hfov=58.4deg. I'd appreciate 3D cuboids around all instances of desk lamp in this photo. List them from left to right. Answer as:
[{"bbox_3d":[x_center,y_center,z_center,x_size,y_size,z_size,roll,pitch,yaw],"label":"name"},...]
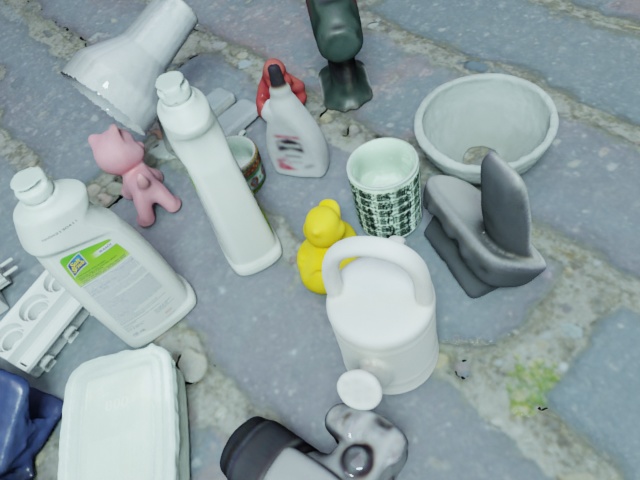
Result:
[{"bbox_3d":[-0.207,-0.204,0.768,0.117,0.214,0.203,30,66,30],"label":"desk lamp"}]

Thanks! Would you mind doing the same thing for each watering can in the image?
[{"bbox_3d":[0.057,0.067,0.522,0.101,0.194,0.172,-12,53,4],"label":"watering can"}]

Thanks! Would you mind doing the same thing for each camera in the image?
[{"bbox_3d":[-0.012,0.198,0.501,0.136,0.101,0.143,26,64,28],"label":"camera"}]

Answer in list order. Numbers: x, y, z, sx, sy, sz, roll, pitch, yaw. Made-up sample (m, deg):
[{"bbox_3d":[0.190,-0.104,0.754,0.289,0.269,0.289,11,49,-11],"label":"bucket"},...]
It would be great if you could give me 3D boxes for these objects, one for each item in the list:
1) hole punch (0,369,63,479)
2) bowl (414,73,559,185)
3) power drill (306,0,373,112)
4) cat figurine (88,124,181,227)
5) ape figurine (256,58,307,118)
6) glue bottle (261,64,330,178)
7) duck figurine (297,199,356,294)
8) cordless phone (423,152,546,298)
[{"bbox_3d":[-0.340,0.187,0.589,0.108,0.091,0.101,10,57,19],"label":"hole punch"},{"bbox_3d":[0.201,-0.125,0.705,0.167,0.075,0.167,-6,53,8],"label":"bowl"},{"bbox_3d":[0.018,-0.295,0.787,0.075,0.209,0.229,-13,53,3],"label":"power drill"},{"bbox_3d":[-0.253,-0.097,0.761,0.067,0.118,0.127,-35,55,-13],"label":"cat figurine"},{"bbox_3d":[-0.060,-0.217,0.820,0.078,0.092,0.076,-18,53,-1],"label":"ape figurine"},{"bbox_3d":[-0.039,-0.147,0.714,0.078,0.173,0.037,4,56,16],"label":"glue bottle"},{"bbox_3d":[0.006,0.002,0.649,0.077,0.086,0.104,2,55,15],"label":"duck figurine"},{"bbox_3d":[0.165,-0.040,0.582,0.094,0.185,0.147,-29,53,-8],"label":"cordless phone"}]
